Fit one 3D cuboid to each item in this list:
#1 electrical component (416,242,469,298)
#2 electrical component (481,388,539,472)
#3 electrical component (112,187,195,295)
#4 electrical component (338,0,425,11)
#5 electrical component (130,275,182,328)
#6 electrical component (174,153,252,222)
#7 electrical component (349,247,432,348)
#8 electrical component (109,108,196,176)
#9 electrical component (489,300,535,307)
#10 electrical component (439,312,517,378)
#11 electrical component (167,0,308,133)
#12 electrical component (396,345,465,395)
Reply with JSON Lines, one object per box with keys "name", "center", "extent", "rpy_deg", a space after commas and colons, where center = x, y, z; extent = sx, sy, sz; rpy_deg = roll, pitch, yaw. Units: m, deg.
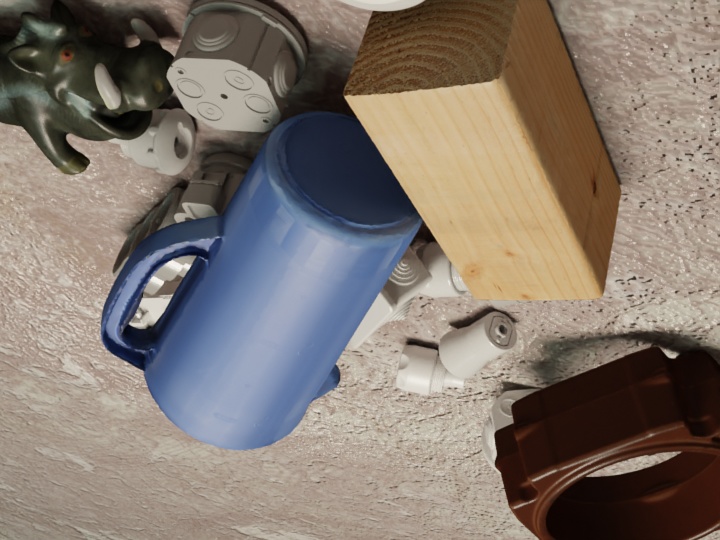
{"name": "electrical component", "center": [0.075, -0.001, 0.816], "extent": [0.062, 0.043, 0.043], "rpy_deg": [-3, 146, 30]}
{"name": "electrical component", "center": [0.156, 0.154, 1.012], "extent": [0.080, 0.080, 0.051], "rpy_deg": [13, 146, 8]}
{"name": "electrical component", "center": [-0.150, -0.015, 0.903], "extent": [0.074, 0.052, 0.138], "rpy_deg": [28, 150, -20]}
{"name": "electrical component", "center": [0.008, -0.173, 0.537], "extent": [0.080, 0.051, 0.080], "rpy_deg": [13, 152, 7]}
{"name": "electrical component", "center": [-0.152, 0.035, 0.979], "extent": [0.121, 0.078, 0.063], "rpy_deg": [-3, 124, 32]}
{"name": "electrical component", "center": [-0.101, -0.051, 0.808], "extent": [0.058, 0.057, 0.078], "rpy_deg": [6, 150, 19]}
{"name": "electrical component", "center": [0.000, 0.000, 0.816], "extent": [0.099, 0.048, 0.099], "rpy_deg": [52, 151, 7]}
{"name": "electrical component", "center": [-0.153, -0.095, 0.772], "extent": [0.062, 0.048, 0.048], "rpy_deg": [12, 152, 23]}
{"name": "electrical component", "center": [0.119, -0.003, 0.778], "extent": [0.047, 0.055, 0.055], "rpy_deg": [-8, 143, 32]}
{"name": "electrical component", "center": [0.103, 0.062, 0.917], "extent": [0.044, 0.044, 0.065], "rpy_deg": [27, 145, -19]}
{"name": "electrical component", "center": [-0.076, -0.126, 0.666], "extent": [0.080, 0.051, 0.080], "rpy_deg": [13, 152, 7]}
{"name": "electrical component", "center": [0.066, 0.094, 0.991], "extent": [0.062, 0.043, 0.043], "rpy_deg": [11, 151, 7]}
